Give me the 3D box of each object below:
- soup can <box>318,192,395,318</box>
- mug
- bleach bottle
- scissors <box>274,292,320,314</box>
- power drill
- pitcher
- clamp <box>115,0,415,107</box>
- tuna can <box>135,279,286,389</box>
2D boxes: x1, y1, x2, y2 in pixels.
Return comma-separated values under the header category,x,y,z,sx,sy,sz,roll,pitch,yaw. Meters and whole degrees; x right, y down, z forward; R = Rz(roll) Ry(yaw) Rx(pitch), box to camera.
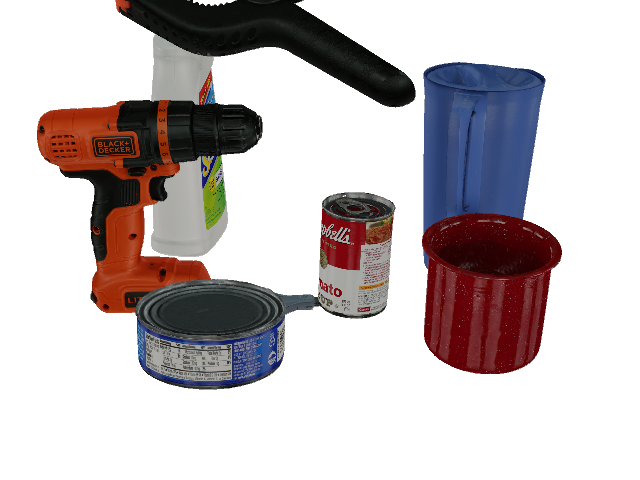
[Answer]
category,x,y,z,sx,sy,sz,roll,pitch,yaw
soup can,0.033,0.013,1.003,0.068,0.102,0.068,2,23,-1
mug,0.110,0.032,0.741,0.093,0.081,0.117,-6,29,-13
bleach bottle,-0.140,-0.116,1.090,0.068,0.251,0.102,5,27,13
scissors,-0.024,0.077,1.193,0.201,0.016,0.096,5,24,-4
power drill,-0.136,-0.030,0.909,0.184,0.188,0.057,-1,28,3
pitcher,0.174,-0.073,1.211,0.149,0.243,0.145,-9,24,-23
clamp,-0.031,-0.149,0.695,0.210,0.164,0.036,-1,-37,-1
tuna can,-0.063,0.053,0.614,0.086,0.034,0.086,1,19,-1
